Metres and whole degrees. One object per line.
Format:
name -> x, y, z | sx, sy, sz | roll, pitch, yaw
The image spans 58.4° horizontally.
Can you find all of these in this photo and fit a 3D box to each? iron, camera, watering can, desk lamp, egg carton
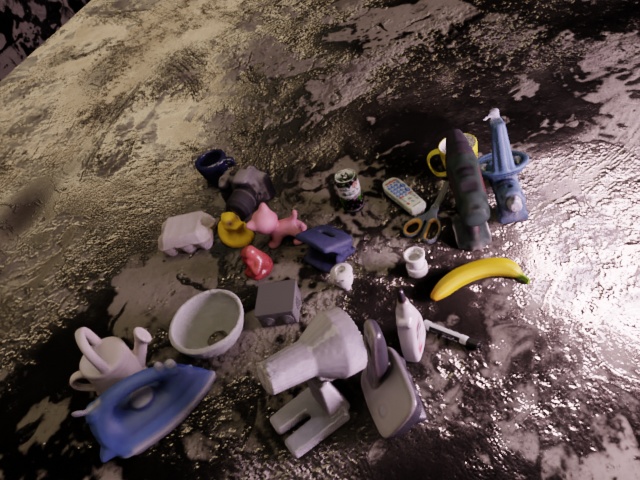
iron -> -0.336, 0.300, 1.104 | 0.258, 0.142, 0.118 | -35, 44, -14
camera -> -0.212, -0.126, 1.514 | 0.142, 0.101, 0.137 | 4, 48, 25
watering can -> -0.425, 0.240, 1.160 | 0.100, 0.194, 0.173 | 24, 59, 38
desk lamp -> -0.011, 0.240, 0.983 | 0.203, 0.214, 0.117 | -35, 44, -14
egg carton -> -0.342, -0.016, 1.478 | 0.150, 0.070, 0.107 | -12, 44, 10

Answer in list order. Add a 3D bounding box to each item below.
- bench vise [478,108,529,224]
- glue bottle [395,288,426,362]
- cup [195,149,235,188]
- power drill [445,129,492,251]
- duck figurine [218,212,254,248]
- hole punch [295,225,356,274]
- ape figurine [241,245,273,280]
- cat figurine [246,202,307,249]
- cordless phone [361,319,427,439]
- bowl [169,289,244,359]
bench vise -> 0.401, -0.158, 1.216 | 0.121, 0.220, 0.207 | -24, 43, -2
glue bottle -> 0.159, 0.146, 1.040 | 0.037, 0.173, 0.078 | -2, 46, 21
cup -> -0.282, -0.196, 1.617 | 0.117, 0.095, 0.092 | -2, 46, 20
power drill -> 0.305, -0.090, 1.194 | 0.075, 0.209, 0.229 | -13, 43, 10
duck figurine -> -0.221, -0.035, 1.437 | 0.104, 0.086, 0.078 | 20, 57, 36
hole punch -> 0.012, 0.005, 1.301 | 0.108, 0.091, 0.101 | 24, 59, 38
ape figurine -> -0.154, 0.048, 1.322 | 0.076, 0.092, 0.077 | -17, 43, 5
cat figurine -> -0.108, -0.041, 1.375 | 0.127, 0.118, 0.067 | -11, 44, 11
cordless phone -> 0.109, 0.231, 0.965 | 0.094, 0.185, 0.147 | -24, 43, -2
bowl -> -0.231, 0.191, 1.222 | 0.167, 0.075, 0.167 | -11, 44, 11
